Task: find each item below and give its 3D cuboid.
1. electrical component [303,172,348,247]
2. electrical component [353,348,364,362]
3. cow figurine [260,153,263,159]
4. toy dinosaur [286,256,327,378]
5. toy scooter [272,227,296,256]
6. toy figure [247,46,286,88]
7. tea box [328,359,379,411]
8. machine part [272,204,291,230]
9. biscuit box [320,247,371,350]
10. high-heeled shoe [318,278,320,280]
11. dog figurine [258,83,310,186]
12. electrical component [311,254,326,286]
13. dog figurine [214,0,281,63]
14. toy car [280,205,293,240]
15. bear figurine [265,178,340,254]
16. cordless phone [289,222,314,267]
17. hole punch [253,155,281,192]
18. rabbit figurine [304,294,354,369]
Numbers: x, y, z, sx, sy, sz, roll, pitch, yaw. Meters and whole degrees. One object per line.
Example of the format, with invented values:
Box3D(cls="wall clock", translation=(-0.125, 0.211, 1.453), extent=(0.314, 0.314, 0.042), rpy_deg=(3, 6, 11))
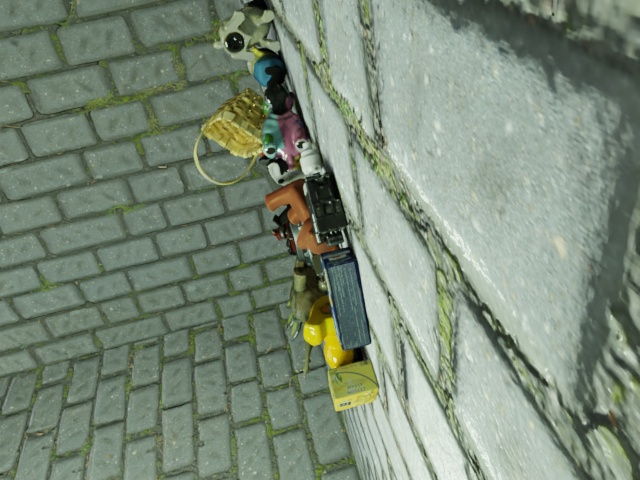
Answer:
Box3D(cls="electrical component", translation=(0.010, -0.054, 1.012), extent=(0.115, 0.058, 0.134), rpy_deg=(-174, 69, -87))
Box3D(cls="electrical component", translation=(0.065, 0.242, 1.299), extent=(0.075, 0.048, 0.119), rpy_deg=(101, 155, -78))
Box3D(cls="cow figurine", translation=(-0.100, -0.237, 1.490), extent=(0.086, 0.127, 0.194), rpy_deg=(-110, 21, -46))
Box3D(cls="toy dinosaur", translation=(-0.031, 0.157, 1.397), extent=(0.472, 0.105, 0.198), rpy_deg=(-89, 9, -67))
Box3D(cls="toy scooter", translation=(-0.069, -0.010, 1.587), extent=(0.183, 0.135, 0.075), rpy_deg=(79, 173, -47))
Box3D(cls="toy figure", translation=(-0.131, -0.437, 1.376), extent=(0.180, 0.089, 0.082), rpy_deg=(53, 127, 52))
Box3D(cls="tea box", translation=(0.071, 0.322, 1.184), extent=(0.169, 0.098, 0.068), rpy_deg=(82, 173, -65))
Box3D(cls="machine part", translation=(-0.058, -0.088, 1.323), extent=(0.039, 0.139, 0.084), rpy_deg=(42, -176, -20))
Box3D(cls="biscuit box", translation=(0.049, 0.115, 1.024), extent=(0.059, 0.063, 0.202), rpy_deg=(-111, 9, -61))
Box3D(cls="high-heeled shoe", translation=(-0.008, 0.147, 1.703), extent=(0.145, 0.086, 0.249), rpy_deg=(78, 180, -60))
Box3D(cls="dog figurine", translation=(-0.087, -0.258, 1.271), extent=(0.191, 0.108, 0.219), rpy_deg=(77, 180, -53))
Box3D(cls="electrical component", translation=(0.015, 0.051, 1.188), extent=(0.045, 0.078, 0.102), rpy_deg=(38, -158, -52))
Box3D(cls="dog figurine", translation=(-0.196, -0.532, 1.348), extent=(0.191, 0.172, 0.121), rpy_deg=(-122, 27, -50))
Box3D(cls="toy car", translation=(-0.066, -0.070, 1.483), extent=(0.053, 0.089, 0.202), rpy_deg=(78, -176, -46))
Box3D(cls="bear figurine", translation=(-0.030, -0.034, 1.167), extent=(0.120, 0.132, 0.196), rpy_deg=(28, -140, -45))
Box3D(cls="cordless phone", translation=(-0.002, -0.005, 1.294), extent=(0.184, 0.089, 0.146), rpy_deg=(-177, 74, -73))
Box3D(cls="hole punch", translation=(-0.093, -0.189, 1.416), extent=(0.092, 0.142, 0.115), rpy_deg=(-101, -11, -66))
Box3D(cls="rabbit figurine", translation=(0.030, 0.210, 1.195), extent=(0.162, 0.122, 0.173), rpy_deg=(-103, 1, -63))
